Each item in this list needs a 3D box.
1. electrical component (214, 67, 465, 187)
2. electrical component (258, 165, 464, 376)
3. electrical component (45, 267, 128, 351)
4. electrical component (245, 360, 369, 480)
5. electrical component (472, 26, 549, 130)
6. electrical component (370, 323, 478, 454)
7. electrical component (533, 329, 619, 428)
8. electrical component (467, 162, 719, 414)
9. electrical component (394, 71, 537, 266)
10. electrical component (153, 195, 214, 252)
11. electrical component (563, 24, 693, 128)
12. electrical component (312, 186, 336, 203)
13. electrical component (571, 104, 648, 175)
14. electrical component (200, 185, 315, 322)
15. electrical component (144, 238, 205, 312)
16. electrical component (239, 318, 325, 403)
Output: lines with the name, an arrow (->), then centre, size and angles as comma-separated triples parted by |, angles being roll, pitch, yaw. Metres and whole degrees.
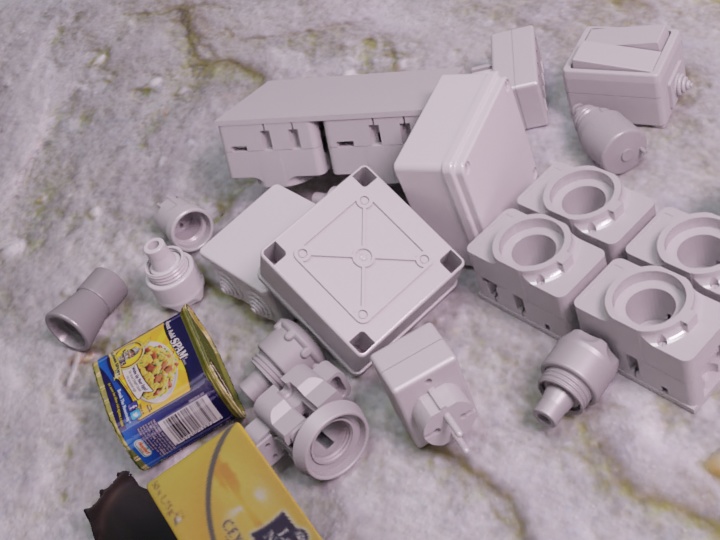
electrical component -> -0.012, -0.120, 0.907 | 0.186, 0.060, 0.105 | 1, 28, 24
electrical component -> 0.000, 0.000, 0.780 | 0.109, 0.056, 0.108 | -41, 79, -18
electrical component -> -0.224, 0.029, 0.894 | 0.044, 0.044, 0.065 | 9, 48, 30
electrical component -> -0.031, 0.105, 0.724 | 0.078, 0.058, 0.057 | -40, 43, -16
electrical component -> 0.118, -0.160, 0.925 | 0.076, 0.047, 0.083 | -11, 45, 16
electrical component -> 0.050, 0.087, 0.698 | 0.047, 0.065, 0.076 | -29, 43, -5
electrical component -> 0.135, 0.073, 0.693 | 0.043, 0.043, 0.062 | 22, 61, 37
electrical component -> 0.177, 0.001, 0.731 | 0.105, 0.060, 0.186 | -43, 46, -19
electrical component -> 0.083, -0.075, 0.813 | 0.056, 0.108, 0.108 | 5, 50, 31
electrical component -> -0.155, -0.042, 0.935 | 0.040, 0.040, 0.046 | -38, 39, -15
electrical component -> 0.220, -0.160, 0.869 | 0.096, 0.061, 0.061 | 10, 53, 31
electrical component -> -0.013, -0.055, 0.888 | 0.061, 0.035, 0.035 | 10, 53, 33
electrical component -> 0.192, -0.108, 0.846 | 0.040, 0.040, 0.078 | -28, 43, -5
electrical component -> -0.063, -0.011, 0.857 | 0.100, 0.048, 0.100 | -43, 47, -19
electrical component -> -0.155, 0.001, 0.875 | 0.043, 0.062, 0.043 | -12, 45, 12
electrical component -> -0.060, 0.069, 0.781 | 0.062, 0.048, 0.048 | -43, 46, -9
